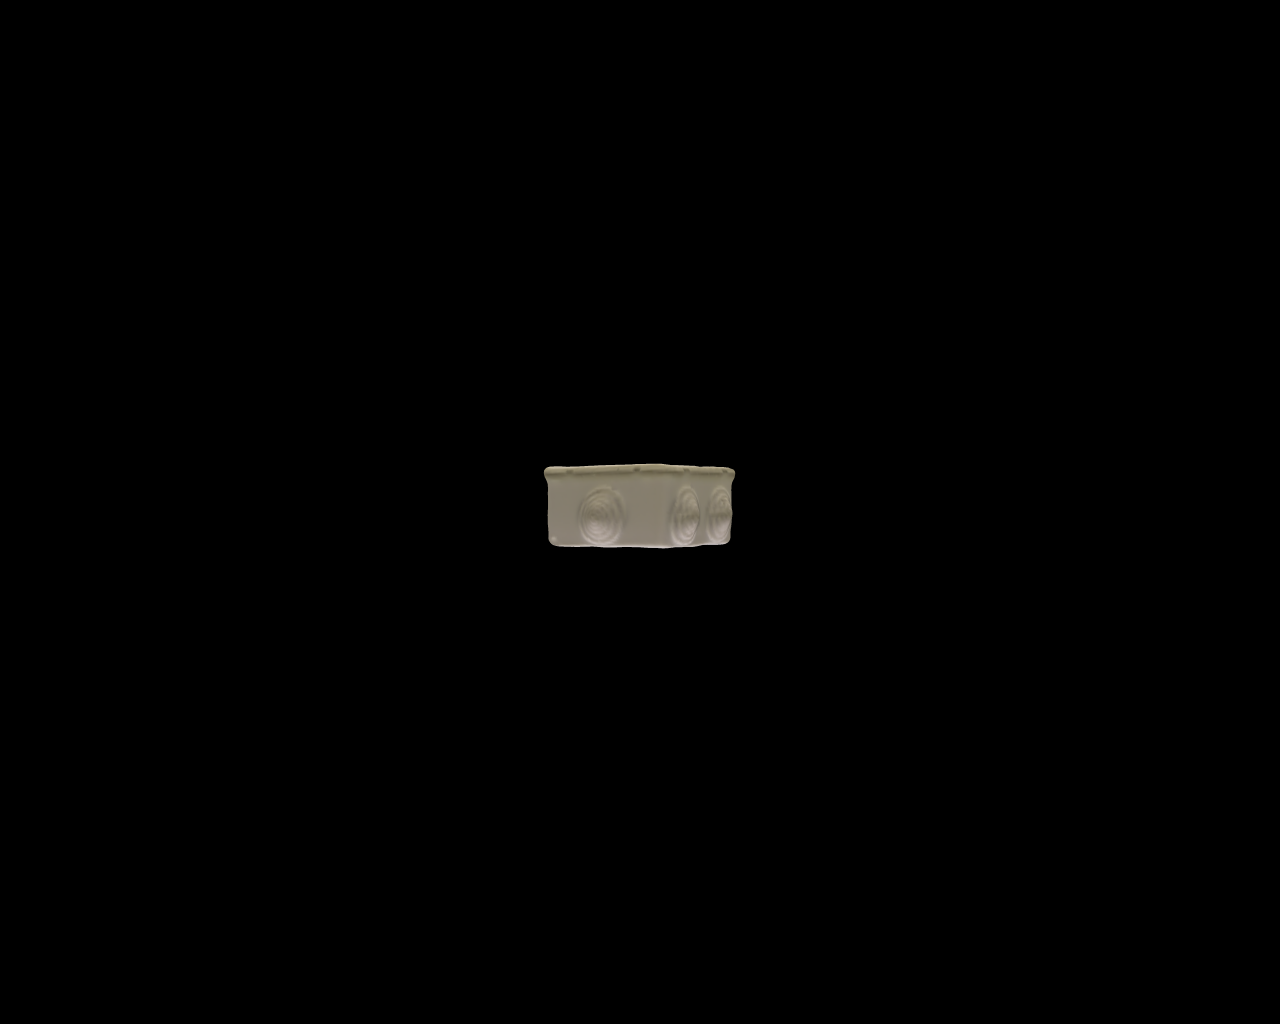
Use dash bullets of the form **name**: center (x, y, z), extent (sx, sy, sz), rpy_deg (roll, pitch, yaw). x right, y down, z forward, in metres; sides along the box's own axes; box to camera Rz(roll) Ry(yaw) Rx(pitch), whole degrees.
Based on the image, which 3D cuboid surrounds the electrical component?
- **electrical component**: center (0.001, -0.003, 0.650), extent (0.100, 0.048, 0.100), rpy_deg (0, 0, 32)
